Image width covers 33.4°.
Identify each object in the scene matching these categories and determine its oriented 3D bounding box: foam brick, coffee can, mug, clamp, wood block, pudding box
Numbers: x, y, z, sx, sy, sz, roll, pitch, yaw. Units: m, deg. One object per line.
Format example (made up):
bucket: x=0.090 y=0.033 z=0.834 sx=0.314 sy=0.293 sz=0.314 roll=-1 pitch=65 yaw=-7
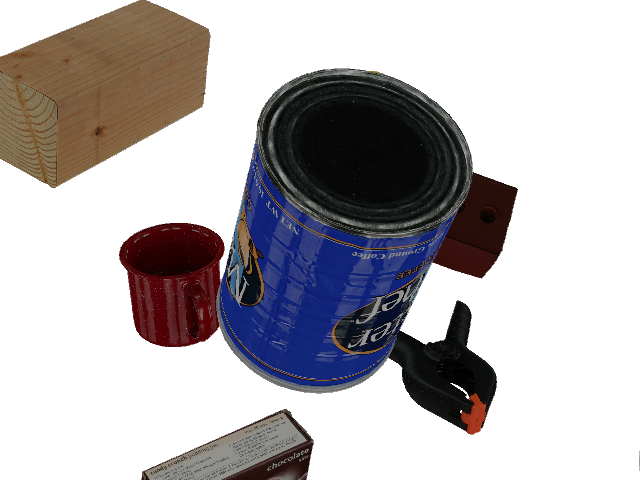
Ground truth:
foam brick: x=0.089 y=-0.016 z=0.735 sx=0.078 sy=0.053 sz=0.051 roll=19 pitch=-23 yaw=0
coffee can: x=0.007 y=-0.001 z=0.541 sx=0.102 sy=0.103 sz=0.140 roll=0 pitch=-37 yaw=-15
mug: x=-0.125 y=0.047 z=0.955 sx=0.093 sy=0.081 sz=0.117 roll=-19 pitch=36 yaw=-26
clamp: x=0.109 y=0.102 z=0.925 sx=0.120 sy=0.039 sz=0.172 roll=-14 pitch=36 yaw=-22
wood block: x=-0.203 y=-0.142 z=0.991 sx=0.090 sy=0.091 sz=0.205 roll=28 pitch=39 yaw=21
pudding box: x=-0.063 y=0.170 z=0.707 sx=0.113 sy=0.090 sz=0.039 roll=-21 pitch=49 yaw=-31

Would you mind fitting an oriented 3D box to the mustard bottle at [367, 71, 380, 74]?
mustard bottle: x=0.048 y=-0.074 z=1.073 sx=0.096 sy=0.192 sz=0.058 roll=-9 pitch=19 yaw=-30
